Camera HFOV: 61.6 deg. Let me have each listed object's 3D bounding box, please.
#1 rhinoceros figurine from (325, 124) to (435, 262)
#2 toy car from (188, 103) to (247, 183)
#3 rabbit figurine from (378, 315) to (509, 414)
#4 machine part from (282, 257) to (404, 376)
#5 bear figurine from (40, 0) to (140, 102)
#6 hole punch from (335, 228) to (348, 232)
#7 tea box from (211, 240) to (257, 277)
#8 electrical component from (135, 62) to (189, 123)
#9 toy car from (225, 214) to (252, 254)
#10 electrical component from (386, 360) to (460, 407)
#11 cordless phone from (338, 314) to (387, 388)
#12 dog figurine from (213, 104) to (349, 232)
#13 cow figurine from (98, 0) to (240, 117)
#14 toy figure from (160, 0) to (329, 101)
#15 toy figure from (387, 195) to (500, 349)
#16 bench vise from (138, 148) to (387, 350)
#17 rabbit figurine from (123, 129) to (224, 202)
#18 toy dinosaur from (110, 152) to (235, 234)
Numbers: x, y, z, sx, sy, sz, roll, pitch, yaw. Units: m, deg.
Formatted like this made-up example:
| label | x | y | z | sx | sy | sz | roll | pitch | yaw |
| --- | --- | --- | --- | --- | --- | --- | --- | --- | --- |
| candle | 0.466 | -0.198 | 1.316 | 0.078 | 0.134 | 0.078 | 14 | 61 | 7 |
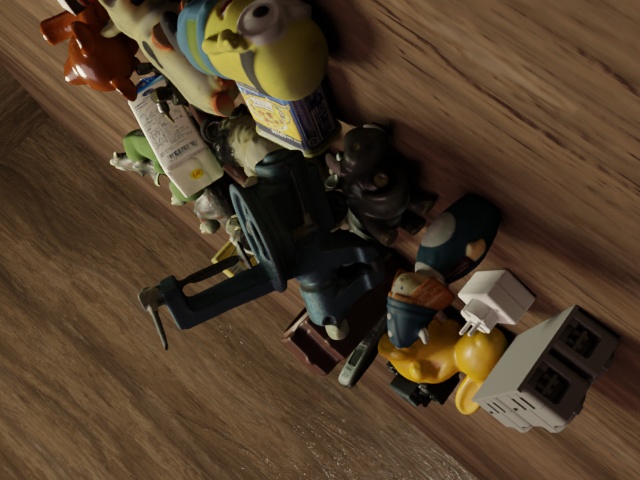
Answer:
| label | x | y | z | sx | sy | sz | roll | pitch | yaw |
| --- | --- | --- | --- | --- | --- | --- | --- | --- | --- |
| rhinoceros figurine | 0.060 | -0.050 | 0.574 | 0.112 | 0.073 | 0.190 | 48 | 171 | 22 |
| toy car | -0.137 | -0.142 | 0.843 | 0.201 | 0.053 | 0.089 | 56 | 180 | -43 |
| rabbit figurine | 0.193 | 0.169 | 0.771 | 0.173 | 0.122 | 0.162 | -15 | 108 | 45 |
| machine part | 0.034 | 0.106 | 0.833 | 0.087 | 0.201 | 0.201 | 43 | 167 | 0 |
| bear figurine | -0.298 | -0.241 | 0.706 | 0.120 | 0.132 | 0.196 | 51 | -162 | -40 |
| hole punch | -0.002 | -0.002 | 0.736 | 0.116 | 0.142 | 0.092 | -178 | 76 | -71 |
| tea box | -0.098 | 0.004 | 0.946 | 0.098 | 0.169 | 0.068 | 45 | 165 | -8 |
| electrical component | -0.174 | -0.199 | 0.688 | 0.078 | 0.102 | 0.045 | 64 | 156 | -6 |
| toy car | -0.055 | 0.000 | 0.883 | 0.202 | 0.056 | 0.074 | 12 | -151 | -15 |
| electrical component | 0.182 | 0.215 | 0.914 | 0.058 | 0.134 | 0.115 | 47 | 163 | -23 |
| cordless phone | 0.083 | 0.175 | 0.954 | 0.088 | 0.184 | 0.147 | 41 | 167 | -16 |
| dog figurine | -0.047 | -0.092 | 0.707 | 0.172 | 0.121 | 0.191 | 53 | 176 | -32 |
| cow figurine | -0.169 | -0.228 | 0.612 | 0.194 | 0.085 | 0.127 | 45 | 164 | -30 |
| toy figure | -0.067 | -0.180 | 0.485 | 0.180 | 0.082 | 0.089 | 23 | 169 | 41 |
| toy figure | 0.106 | 0.029 | 0.495 | 0.058 | 0.154 | 0.064 | 38 | 167 | 5 |
| bench vise | -0.060 | 0.032 | 0.557 | 0.129 | 0.241 | 0.223 | 46 | 156 | 53 |
| rabbit figurine | -0.259 | -0.150 | 1.030 | 0.159 | 0.121 | 0.170 | 7 | 134 | 30 |
| toy dinosaur | -0.252 | -0.105 | 1.166 | 0.405 | 0.131 | 0.192 | 34 | 166 | 5 |
